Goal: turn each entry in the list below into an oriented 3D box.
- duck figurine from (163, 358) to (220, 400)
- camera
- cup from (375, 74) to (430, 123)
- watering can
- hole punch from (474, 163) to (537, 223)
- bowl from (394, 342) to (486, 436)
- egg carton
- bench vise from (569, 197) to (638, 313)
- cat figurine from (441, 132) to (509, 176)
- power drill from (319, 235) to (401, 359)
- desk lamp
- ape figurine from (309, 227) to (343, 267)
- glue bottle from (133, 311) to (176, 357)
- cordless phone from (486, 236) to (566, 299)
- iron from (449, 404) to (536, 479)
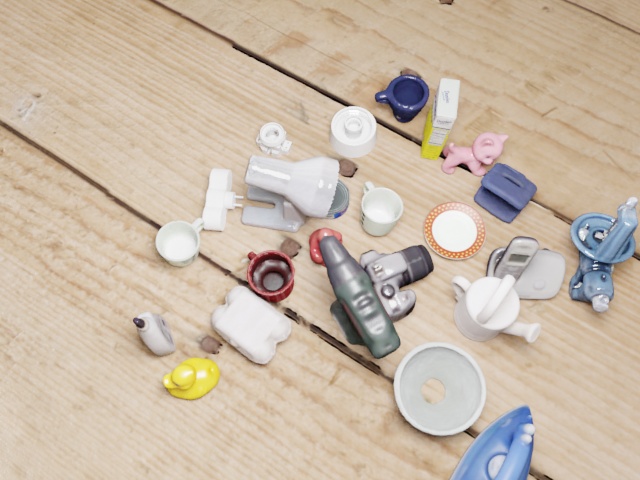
[{"bbox_3d":[-0.244,0.256,1.075,0.104,0.086,0.077,-15,70,-4],"label":"duck figurine"},{"bbox_3d":[0.160,0.071,1.128,0.137,0.101,0.143,-22,71,-7],"label":"camera"},{"bbox_3d":[0.178,-0.302,1.268,0.117,0.095,0.091,-6,70,-1],"label":"cup"},{"bbox_3d":[0.322,0.122,1.056,0.172,0.194,0.101,17,71,7],"label":"watering can"},{"bbox_3d":[0.389,-0.109,1.195,0.108,0.091,0.101,36,74,13],"label":"hole punch"},{"bbox_3d":[0.218,0.278,1.064,0.167,0.075,0.167,0,70,1],"label":"bowl"},{"bbox_3d":[-0.135,0.165,1.115,0.150,0.069,0.107,34,74,13],"label":"egg carton"},{"bbox_3d":[0.549,0.023,1.074,0.121,0.220,0.207,-8,70,-2],"label":"bench vise"},{"bbox_3d":[0.329,-0.191,1.212,0.127,0.118,0.067,2,70,2],"label":"cat figurine"},{"bbox_3d":[0.064,0.118,1.055,0.076,0.208,0.229,-30,72,-9],"label":"power drill"},{"bbox_3d":[-0.064,-0.094,1.133,0.203,0.213,0.118,7,70,4],"label":"desk lamp"},{"bbox_3d":[0.011,0.004,1.160,0.078,0.092,0.076,-26,71,-8],"label":"ape figurine"},{"bbox_3d":[-0.314,0.167,1.063,0.037,0.173,0.078,-22,71,-6],"label":"glue bottle"},{"bbox_3d":[0.402,0.046,1.087,0.147,0.185,0.094,2,70,2],"label":"cordless phone"},{"bbox_3d":[0.316,0.390,0.985,0.118,0.141,0.258,31,73,12],"label":"iron"}]
